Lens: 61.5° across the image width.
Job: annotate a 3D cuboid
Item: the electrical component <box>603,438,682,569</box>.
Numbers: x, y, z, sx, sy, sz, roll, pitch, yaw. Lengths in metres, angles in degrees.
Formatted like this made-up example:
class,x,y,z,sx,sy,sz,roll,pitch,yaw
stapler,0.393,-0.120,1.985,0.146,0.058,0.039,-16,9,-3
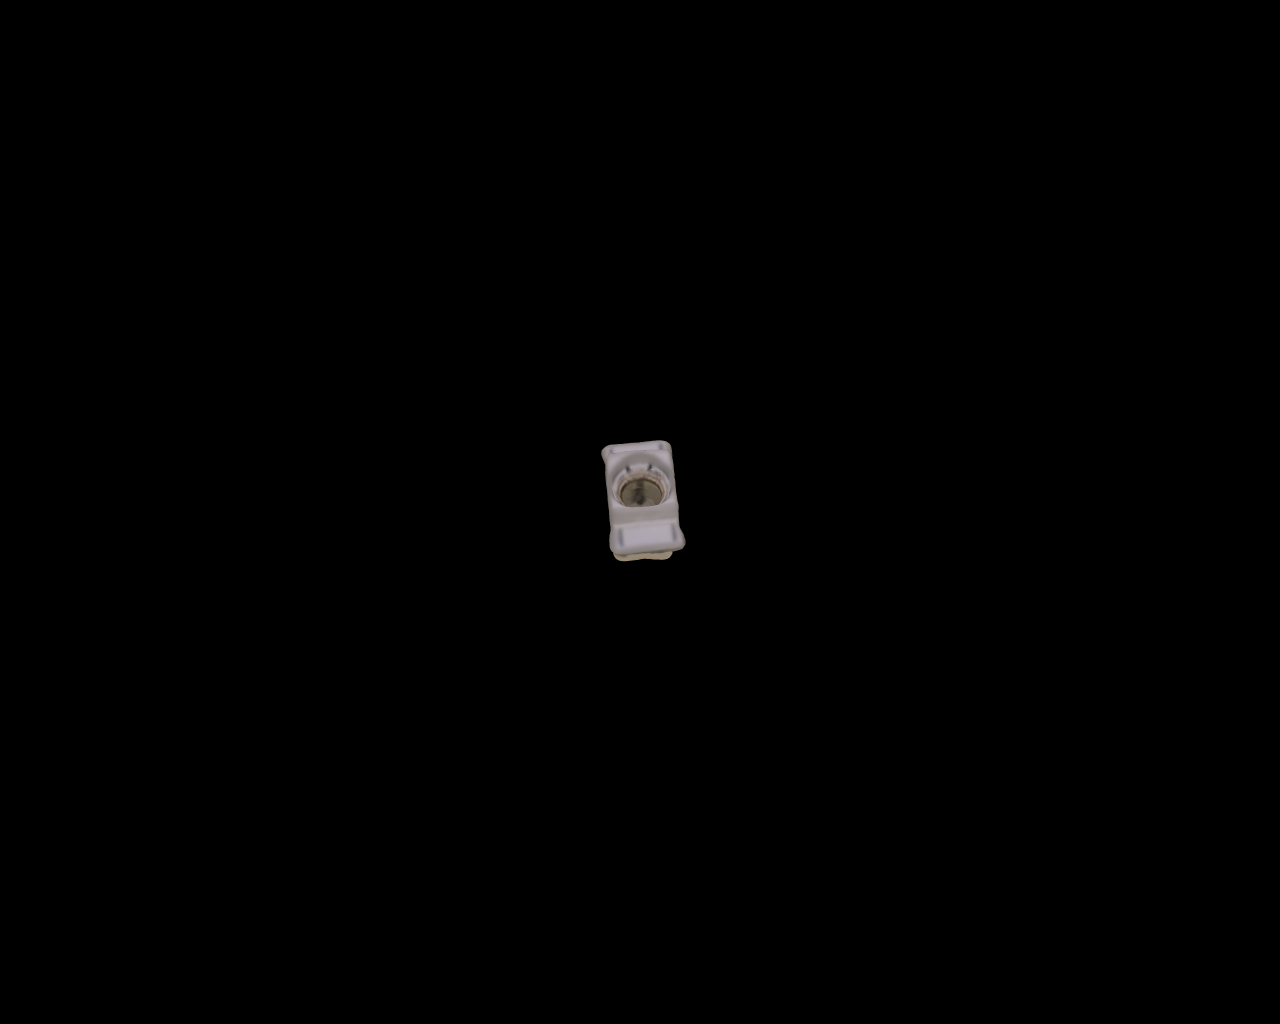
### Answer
class,x,y,z,sx,sy,sz,roll,pitch,yaw
electrical component,0.001,-0.003,0.650,0.042,0.081,0.063,-3,-36,-2
